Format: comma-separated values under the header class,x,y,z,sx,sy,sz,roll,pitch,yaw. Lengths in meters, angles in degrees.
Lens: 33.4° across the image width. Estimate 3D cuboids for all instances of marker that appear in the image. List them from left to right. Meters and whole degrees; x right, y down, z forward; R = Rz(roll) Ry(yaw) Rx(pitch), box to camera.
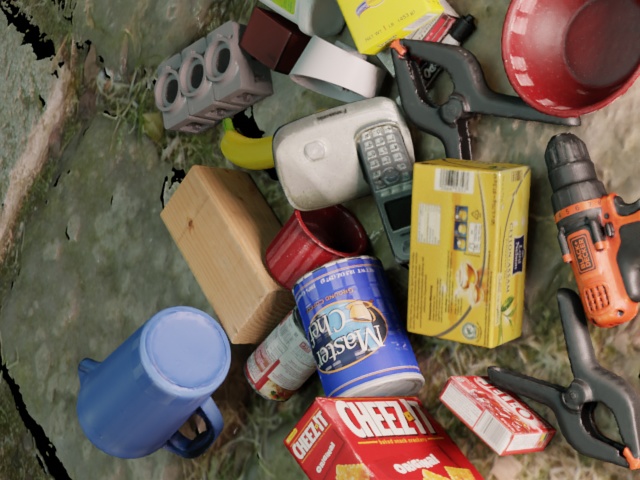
class,x,y,z,sx,sy,sz,roll,pitch,yaw
marker,0.123,-0.188,1.124,0.121,0.020,0.020,-52,54,27

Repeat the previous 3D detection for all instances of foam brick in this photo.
class,x,y,z,sx,sy,sz,roll,pitch,yaw
foam brick,-0.048,-0.234,1.270,0.078,0.051,0.053,43,115,38

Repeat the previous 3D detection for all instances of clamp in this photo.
class,x,y,z,sx,sy,sz,roll,pitch,yaw
clamp,0.150,-0.133,1.063,0.165,0.036,0.210,-42,71,30
clamp,0.239,0.129,0.967,0.172,0.039,0.120,42,119,32

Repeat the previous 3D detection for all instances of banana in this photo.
class,x,y,z,sx,sy,sz,roll,pitch,yaw
banana,-0.061,-0.119,1.280,0.198,0.037,0.069,3,89,44

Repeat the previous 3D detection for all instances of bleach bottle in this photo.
class,x,y,z,sx,sy,sz,roll,pitch,yaw
bleach bottle,-0.067,-0.331,1.271,0.251,0.067,0.103,35,122,37

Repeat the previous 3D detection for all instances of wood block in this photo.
class,x,y,z,sx,sy,sz,roll,pitch,yaw
wood block,-0.095,0.016,1.264,0.091,0.090,0.206,-52,54,28

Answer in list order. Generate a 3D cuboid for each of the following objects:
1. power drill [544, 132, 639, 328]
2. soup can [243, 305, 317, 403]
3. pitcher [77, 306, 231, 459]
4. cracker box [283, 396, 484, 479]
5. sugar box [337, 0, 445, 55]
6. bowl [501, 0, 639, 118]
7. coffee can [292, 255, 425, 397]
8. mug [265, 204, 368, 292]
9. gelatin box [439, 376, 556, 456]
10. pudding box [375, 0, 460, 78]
class,x,y,z,sx,sy,sz,roll,pitch,yaw
power drill,0.289,-0.033,0.924,0.188,0.057,0.184,-26,72,42
soup can,-0.031,0.127,1.205,0.102,0.068,0.068,-49,55,29
pitcher,-0.188,0.175,1.269,0.243,0.149,0.145,-43,51,54
cracker box,0.090,0.243,1.011,0.214,0.163,0.072,50,116,35
sugar box,0.050,-0.292,1.104,0.093,0.048,0.176,-28,84,30
bowl,0.248,-0.188,0.979,0.162,0.055,0.162,-6,82,44
coffee can,0.039,0.101,1.118,0.103,0.102,0.140,-36,62,36
mug,-0.008,0.001,1.191,0.082,0.093,0.117,-52,24,33
gelatin box,0.167,0.163,1.008,0.089,0.073,0.030,42,113,39
pudding box,0.088,-0.239,1.150,0.090,0.039,0.113,-50,58,26
